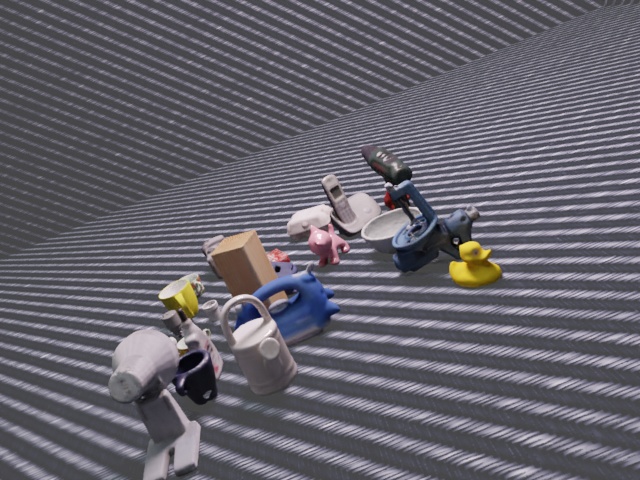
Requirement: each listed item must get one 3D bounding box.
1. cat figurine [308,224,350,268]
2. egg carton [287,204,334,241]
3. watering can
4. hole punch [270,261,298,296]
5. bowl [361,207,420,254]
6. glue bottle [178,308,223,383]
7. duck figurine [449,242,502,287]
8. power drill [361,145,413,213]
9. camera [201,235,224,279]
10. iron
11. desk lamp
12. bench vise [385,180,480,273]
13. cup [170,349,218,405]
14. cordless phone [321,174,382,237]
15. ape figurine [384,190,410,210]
[{"bbox_3d":[0.014,0.005,1.516,0.067,0.118,0.128,-9,25,32],"label":"cat figurine"},{"bbox_3d":[-0.028,-0.053,1.766,0.150,0.069,0.107,-15,23,21],"label":"egg carton"},{"bbox_3d":[-0.119,0.193,1.096,0.172,0.194,0.101,-2,30,43],"label":"watering can"},{"bbox_3d":[-0.109,0.092,1.471,0.101,0.091,0.108,-20,21,8],"label":"hole punch"},{"bbox_3d":[0.192,-0.014,1.440,0.167,0.075,0.167,-20,21,8],"label":"bowl"},{"bbox_3d":[-0.259,0.217,1.209,0.037,0.173,0.078,-21,21,6],"label":"glue bottle"},{"bbox_3d":[0.309,0.044,1.169,0.104,0.086,0.078,-5,28,39],"label":"duck figurine"},{"bbox_3d":[0.196,-0.158,1.594,0.076,0.209,0.229,-28,22,-11],"label":"power drill"},{"bbox_3d":[-0.288,0.034,1.777,0.137,0.101,0.143,-27,22,-11],"label":"camera"},{"bbox_3d":[-0.095,0.151,1.245,0.258,0.142,0.118,-23,21,0],"label":"iron"},{"bbox_3d":[-0.300,0.287,1.027,0.118,0.214,0.203,-24,21,-2],"label":"desk lamp"},{"bbox_3d":[0.239,-0.052,1.282,0.207,0.220,0.121,-26,21,-8],"label":"bench vise"},{"bbox_3d":[-0.246,0.288,1.137,0.091,0.095,0.118,-18,22,12],"label":"cup"},{"bbox_3d":[0.084,-0.116,1.642,0.148,0.185,0.093,-37,25,-31],"label":"cordless phone"},{"bbox_3d":[0.222,-0.141,1.691,0.077,0.092,0.076,-15,23,20],"label":"ape figurine"}]
